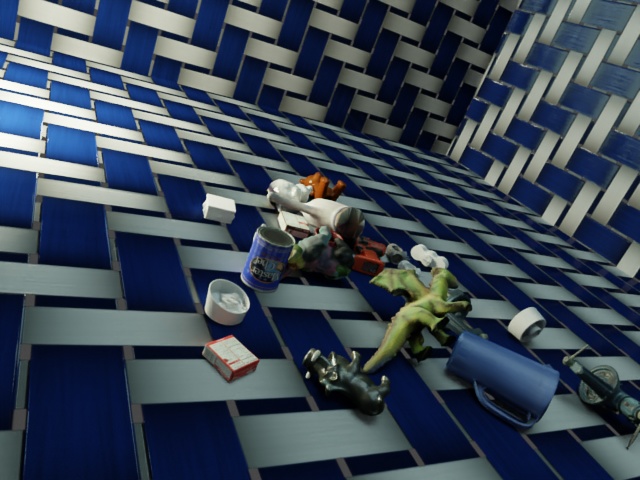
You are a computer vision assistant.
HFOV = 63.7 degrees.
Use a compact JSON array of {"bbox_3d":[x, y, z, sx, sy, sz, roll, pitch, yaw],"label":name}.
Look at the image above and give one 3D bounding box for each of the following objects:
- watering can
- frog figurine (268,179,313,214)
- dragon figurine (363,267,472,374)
[{"bbox_3d":[0.005,-0.084,1.676,0.226,0.104,0.346,18,2,39],"label":"watering can"},{"bbox_3d":[-0.098,-0.168,1.817,0.160,0.121,0.138,-26,20,-14],"label":"frog figurine"},{"bbox_3d":[0.220,0.171,1.314,0.413,0.119,0.247,-17,43,-28],"label":"dragon figurine"}]
